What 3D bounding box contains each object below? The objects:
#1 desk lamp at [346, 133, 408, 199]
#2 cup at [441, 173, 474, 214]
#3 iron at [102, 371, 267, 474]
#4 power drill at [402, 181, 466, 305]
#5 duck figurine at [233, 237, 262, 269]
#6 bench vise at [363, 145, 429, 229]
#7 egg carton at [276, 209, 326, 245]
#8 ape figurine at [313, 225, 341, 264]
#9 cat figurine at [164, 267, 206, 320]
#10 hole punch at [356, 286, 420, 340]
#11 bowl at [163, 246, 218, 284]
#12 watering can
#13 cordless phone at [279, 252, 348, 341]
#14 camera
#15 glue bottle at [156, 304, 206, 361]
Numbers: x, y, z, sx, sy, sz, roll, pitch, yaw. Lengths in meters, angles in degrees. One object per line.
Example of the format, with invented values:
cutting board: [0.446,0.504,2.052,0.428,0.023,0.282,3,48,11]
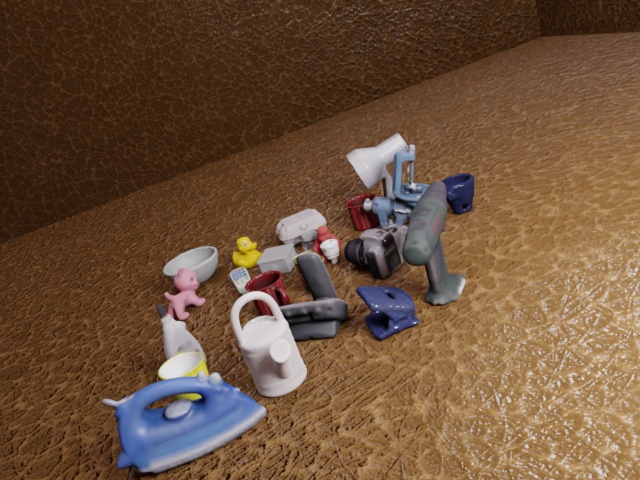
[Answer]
desk lamp: [0.199,-0.192,1.681,0.203,0.214,0.118,-19,22,1]
cup: [0.365,-0.112,1.510,0.091,0.095,0.118,-4,26,33]
iron: [-0.236,0.291,0.989,0.258,0.142,0.118,-21,22,-3]
power drill: [0.234,0.014,1.166,0.075,0.209,0.230,-7,25,29]
duck figurine: [-0.217,0.032,1.669,0.104,0.086,0.078,-4,27,34]
bench vise: [0.212,-0.130,1.512,0.207,0.220,0.121,-20,22,-1]
egg carton: [-0.057,-0.038,1.723,0.150,0.069,0.107,-23,22,-9]
ape figurine: [0.014,0.005,1.529,0.077,0.092,0.076,-15,22,12]
cat figurine: [-0.362,0.131,1.511,0.067,0.118,0.128,-4,26,33]
hole punch: [0.133,0.127,1.139,0.101,0.091,0.108,-22,22,-8]
bowl: [-0.368,0.088,1.677,0.167,0.075,0.167,-17,22,7]
watering can: [-0.096,0.185,1.053,0.172,0.194,0.101,3,31,44]
cordless phone: [-0.032,0.110,1.190,0.147,0.185,0.094,-12,23,18]
camera: [0.134,0.015,1.394,0.136,0.101,0.143,3,31,44]
glue bottle: [-0.302,0.207,1.202,0.037,0.173,0.078,0,29,40]
